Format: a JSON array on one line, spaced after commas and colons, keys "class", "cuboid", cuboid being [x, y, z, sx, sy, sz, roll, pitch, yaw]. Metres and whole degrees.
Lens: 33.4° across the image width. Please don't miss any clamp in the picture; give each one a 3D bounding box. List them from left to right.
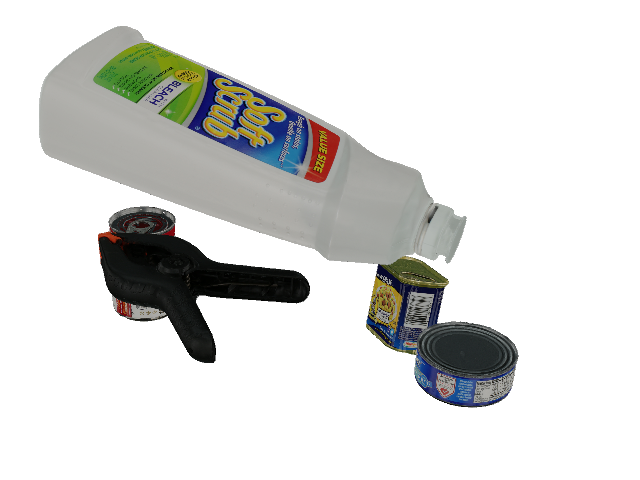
[{"class": "clamp", "cuboid": [-0.096, 0.029, 0.808, 0.172, 0.039, 0.120, 30, 34, 36]}]

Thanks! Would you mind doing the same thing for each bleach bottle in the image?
[{"class": "bleach bottle", "cuboid": [-0.034, -0.049, 0.625, 0.251, 0.068, 0.102, 21, 37, 15]}]

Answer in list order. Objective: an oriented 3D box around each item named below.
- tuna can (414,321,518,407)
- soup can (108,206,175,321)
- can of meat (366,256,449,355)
[{"class": "tuna can", "cuboid": [0.123, 0.105, 0.908, 0.086, 0.034, 0.086, 3, 26, -2]}, {"class": "soup can", "cuboid": [-0.184, 0.025, 1.112, 0.068, 0.102, 0.068, 2, 26, -1]}, {"class": "can of meat", "cuboid": [0.092, 0.070, 1.168, 0.057, 0.084, 0.102, 6, 13, -20]}]
